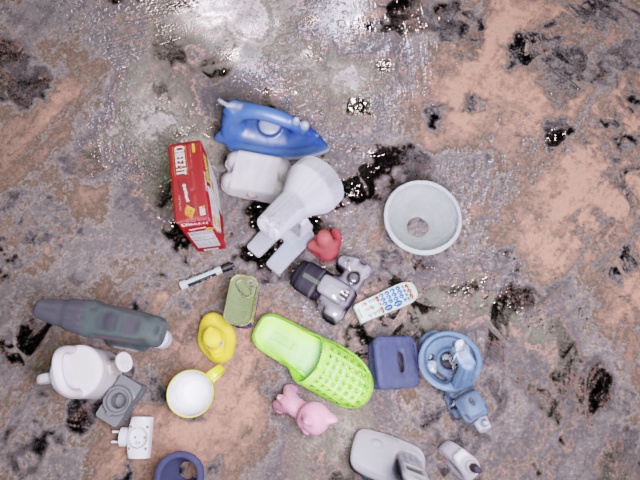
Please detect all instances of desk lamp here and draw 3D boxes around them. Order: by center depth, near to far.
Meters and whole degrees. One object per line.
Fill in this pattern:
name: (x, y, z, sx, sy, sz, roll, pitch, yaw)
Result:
desk lamp: (-0.054, -0.049, 1.161, 0.118, 0.213, 0.203, 39, 78, 9)

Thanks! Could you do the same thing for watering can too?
watering can: (-0.446, 0.246, 1.082, 0.173, 0.194, 0.101, -32, 77, -9)

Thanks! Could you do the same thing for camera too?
camera: (0.018, 0.084, 1.185, 0.136, 0.101, 0.143, 30, 76, 7)

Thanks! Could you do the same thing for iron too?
iron: (-0.102, -0.251, 1.253, 0.258, 0.141, 0.119, 11, 75, 2)

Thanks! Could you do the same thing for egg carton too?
egg carton: (-0.139, -0.137, 1.259, 0.150, 0.069, 0.107, 10, 75, 2)

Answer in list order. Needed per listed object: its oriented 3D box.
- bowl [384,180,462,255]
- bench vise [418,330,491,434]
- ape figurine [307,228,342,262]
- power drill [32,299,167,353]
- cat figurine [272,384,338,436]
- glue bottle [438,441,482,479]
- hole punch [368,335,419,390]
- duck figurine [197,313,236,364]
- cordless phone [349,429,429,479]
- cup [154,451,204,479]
bowl: (0.216, -0.040, 1.237, 0.167, 0.075, 0.167, 0, 75, -1)
bench vise: (0.276, 0.254, 1.082, 0.121, 0.220, 0.207, -43, 79, -11)
ape figurine: (0.011, 0.004, 1.211, 0.078, 0.092, 0.076, -9, 75, -3)
power drill: (-0.399, 0.165, 1.098, 0.229, 0.208, 0.075, 9, 75, 1)
cat figurine: (-0.031, 0.333, 1.107, 0.127, 0.118, 0.067, 31, 76, 7)
glue bottle: (0.269, 0.415, 1.062, 0.037, 0.173, 0.078, -40, 79, -11)
hole punch: (0.151, 0.244, 1.149, 0.101, 0.091, 0.108, -5, 75, -2)
duck figurine: (-0.213, 0.195, 1.157, 0.077, 0.086, 0.104, -16, 75, -5)
cordless phone: (0.129, 0.413, 1.053, 0.147, 0.185, 0.094, 16, 75, 4)
cup: (-0.249, 0.454, 1.081, 0.092, 0.095, 0.117, -39, 79, -11)
